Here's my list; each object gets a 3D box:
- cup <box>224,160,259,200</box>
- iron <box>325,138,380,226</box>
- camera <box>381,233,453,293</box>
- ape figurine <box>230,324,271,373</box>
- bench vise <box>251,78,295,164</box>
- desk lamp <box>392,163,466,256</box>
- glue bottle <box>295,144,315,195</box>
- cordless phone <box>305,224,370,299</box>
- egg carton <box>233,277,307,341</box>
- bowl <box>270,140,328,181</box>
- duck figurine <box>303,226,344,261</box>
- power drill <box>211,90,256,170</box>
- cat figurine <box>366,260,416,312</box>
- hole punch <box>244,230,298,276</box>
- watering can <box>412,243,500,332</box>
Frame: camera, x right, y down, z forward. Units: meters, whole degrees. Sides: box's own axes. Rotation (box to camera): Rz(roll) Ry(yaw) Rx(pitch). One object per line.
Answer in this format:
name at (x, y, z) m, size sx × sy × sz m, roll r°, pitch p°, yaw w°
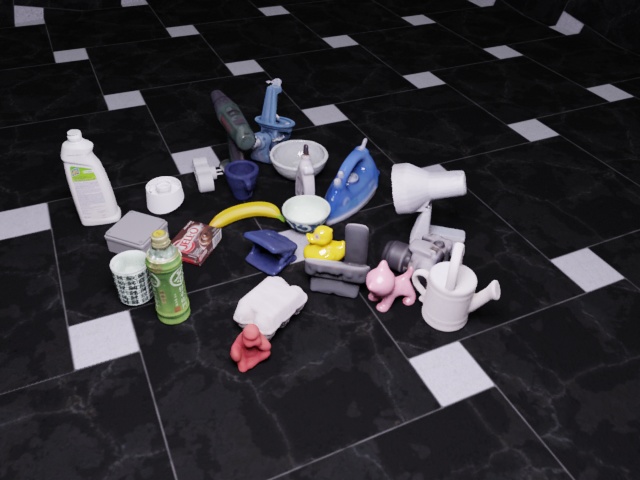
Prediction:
cup at (-0.204, -0.148, 1.538) m, size 0.092 × 0.095 × 0.117 m, roll -14°, pitch 42°, yaw -19°
iron at (0.076, -0.161, 1.531) m, size 0.118 × 0.141 × 0.259 m, roll 17°, pitch 42°, yaw 18°
camera at (0.223, 0.034, 1.332) m, size 0.136 × 0.101 × 0.143 m, roll 21°, pitch 43°, yaw 22°
ape figurine at (-0.135, 0.201, 1.116) m, size 0.078 × 0.092 × 0.076 m, roll 3°, pitch 39°, yaw 2°
bench vise at (-0.138, -0.348, 1.687) m, size 0.121 × 0.220 × 0.207 m, roll 5°, pitch 39°, yaw 3°
desk lamp at (0.265, -0.081, 1.385) m, size 0.203 × 0.214 × 0.118 m, roll 8°, pitch 40°, yaw 8°
glue bottle at (-0.038, -0.176, 1.518) m, size 0.037 × 0.173 × 0.078 m, roll -14°, pitch 42°, yaw -19°
cordless phone at (0.041, 0.029, 1.262) m, size 0.147 × 0.185 × 0.094 m, roll 6°, pitch 39°, yaw 4°
egg carton at (-0.104, 0.142, 1.208) m, size 0.107 × 0.069 × 0.151 m, roll 25°, pitch 44°, yaw 25°
bowl at (-0.060, -0.218, 1.647) m, size 0.167 × 0.075 × 0.167 m, roll 1°, pitch 39°, yaw -1°
duck figurine at (0.013, 0.005, 1.368) m, size 0.104 × 0.086 × 0.077 m, roll -1°, pitch 39°, yaw -3°
power drill at (-0.248, -0.288, 1.618) m, size 0.076 × 0.208 × 0.228 m, roll -20°, pitch 44°, yaw -25°
cat figurine at (0.150, 0.093, 1.242) m, size 0.128 × 0.118 × 0.067 m, roll -15°, pitch 42°, yaw -20°
hole punch at (-0.116, 0.013, 1.348) m, size 0.108 × 0.091 × 0.101 m, roll 27°, pitch 45°, yaw 27°
watering can at (0.282, 0.091, 1.191) m, size 0.173 × 0.194 × 0.101 m, roll 2°, pitch 39°, yaw 0°
